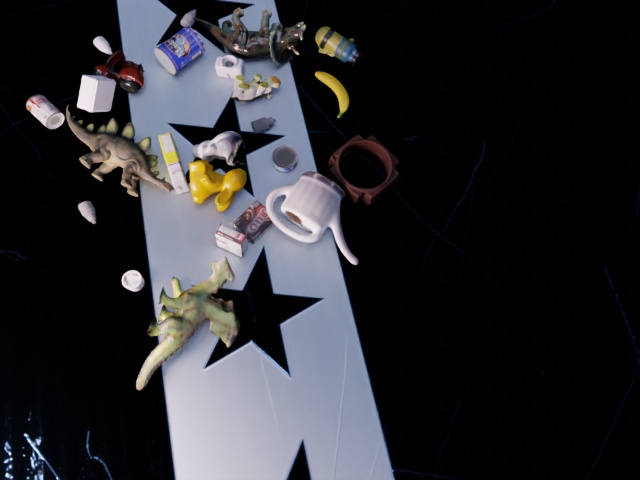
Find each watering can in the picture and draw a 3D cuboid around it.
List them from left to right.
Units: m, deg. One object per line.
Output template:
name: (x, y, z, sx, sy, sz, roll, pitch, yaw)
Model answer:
watering can: (0.005, -0.081, 1.608, 0.348, 0.102, 0.227, 29, 70, 6)

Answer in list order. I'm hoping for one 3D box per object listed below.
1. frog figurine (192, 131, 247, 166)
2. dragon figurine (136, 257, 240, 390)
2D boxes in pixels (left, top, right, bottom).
frog figurine: (-0.327, -0.302, 1.665, 0.160, 0.120, 0.140, 18, 34, 13)
dragon figurine: (-0.352, 0.241, 1.477, 0.242, 0.121, 0.414, 15, 78, -7)
